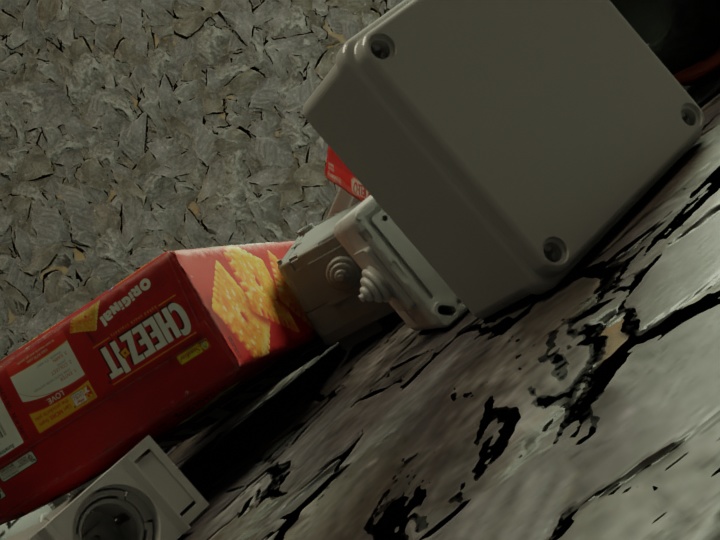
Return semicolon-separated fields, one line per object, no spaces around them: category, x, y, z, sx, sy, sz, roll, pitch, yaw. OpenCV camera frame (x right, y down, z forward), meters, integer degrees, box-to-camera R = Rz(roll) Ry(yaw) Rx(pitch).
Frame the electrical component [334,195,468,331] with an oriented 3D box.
electrical component;0.034;-0.017;0.473;0.096;0.061;0.061;-40;4;-12

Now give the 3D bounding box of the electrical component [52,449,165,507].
electrical component;-0.202;0.150;0.861;0.100;0.048;0.100;-35;5;43

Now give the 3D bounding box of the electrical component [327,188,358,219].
electrical component;0.027;-0.048;0.672;0.078;0.057;0.113;-43;-16;-47

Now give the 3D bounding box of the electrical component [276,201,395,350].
electrical component;0.000;0.000;0.587;0.062;0.061;0.096;-29;10;12

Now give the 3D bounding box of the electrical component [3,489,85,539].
electrical component;-0.163;0.149;0.579;0.065;0.044;0.044;-35;1;-29

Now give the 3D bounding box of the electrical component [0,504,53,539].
electrical component;-0.225;0.187;0.650;0.100;0.048;0.099;-39;4;4

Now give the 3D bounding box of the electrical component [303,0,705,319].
electrical component;0.055;-0.057;0.402;0.109;0.108;0.056;-41;1;-29

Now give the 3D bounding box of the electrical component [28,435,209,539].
electrical component;-0.112;0.116;0.469;0.081;0.042;0.064;-41;3;-32
